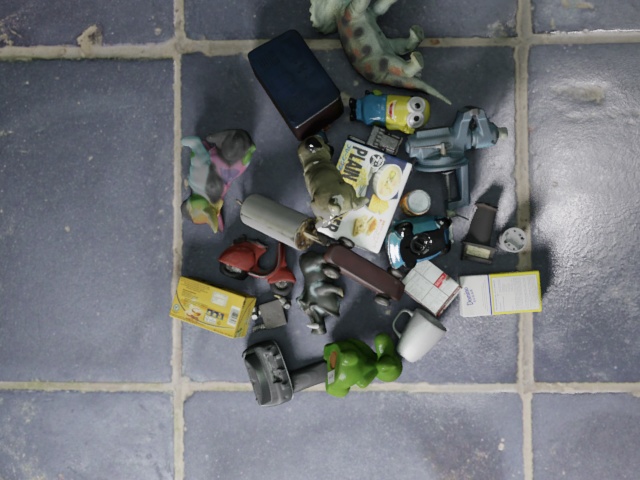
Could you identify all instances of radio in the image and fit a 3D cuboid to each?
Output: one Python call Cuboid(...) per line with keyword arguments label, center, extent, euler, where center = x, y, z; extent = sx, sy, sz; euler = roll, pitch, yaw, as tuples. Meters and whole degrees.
Cuboid(label="radio", center=(-0.052, -0.347, 1.197), extent=(0.131, 0.073, 0.230), euler=(-32, 73, 0))

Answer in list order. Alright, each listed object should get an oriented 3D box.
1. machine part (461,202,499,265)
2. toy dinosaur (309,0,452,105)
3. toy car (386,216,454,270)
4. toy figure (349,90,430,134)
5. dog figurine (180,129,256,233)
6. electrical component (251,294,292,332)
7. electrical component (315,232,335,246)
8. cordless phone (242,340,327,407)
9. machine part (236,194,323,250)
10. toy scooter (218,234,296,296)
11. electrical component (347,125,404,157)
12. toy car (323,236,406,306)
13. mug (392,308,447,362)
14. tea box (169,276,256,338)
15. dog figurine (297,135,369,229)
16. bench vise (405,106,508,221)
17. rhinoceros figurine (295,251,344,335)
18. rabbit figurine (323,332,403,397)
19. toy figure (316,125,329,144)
Cuboid(label="machine part", center=(0.368, -0.016, 1.222), extent=(0.084, 0.039, 0.138), euler=(10, 91, 10))
Cuboid(label="toy dinosaur", center=(0.115, -0.434, 1.189), extent=(0.131, 0.192, 0.404), euler=(-35, 98, -42))
Cuboid(label="toy car", center=(0.210, -0.011, 1.190), extent=(0.162, 0.103, 0.109), euler=(-19, 119, -11))
Cuboid(label="toy figure", center=(0.158, -0.294, 1.212), extent=(0.180, 0.089, 0.082), euler=(5, 127, 11))
Cuboid(label="dog figurine", center=(-0.226, -0.127, 1.211), extent=(0.192, 0.108, 0.219), euler=(-10, 93, -1))
Cuboid(label="electrical component", center=(-0.113, 0.164, 1.228), extent=(0.102, 0.045, 0.078), euler=(-11, 87, 2))
Cuboid(label="electrical component", center=(-0.003, -0.004, 1.219), extent=(0.094, 0.063, 0.021), euler=(27, 89, 1))
Cuboid(label="cordless phone", center=(-0.073, 0.287, 1.219), extent=(0.184, 0.089, 0.146), euler=(-18, 85, -11))
Cuboid(label="machine part", center=(-0.092, -0.041, 1.180), extent=(0.244, 0.079, 0.079), euler=(24, 90, 32))
Cuboid(label="toy scooter", center=(-0.132, 0.038, 1.218), extent=(0.184, 0.075, 0.135), euler=(19, 90, -1))
Cuboid(label="electrical component", center=(0.125, -0.225, 1.216), extent=(0.119, 0.075, 0.047), euler=(23, 88, 6))
Cuboid(label="toy car", center=(0.097, 0.072, 1.179), extent=(0.202, 0.053, 0.089), euler=(30, 71, -16))
Cuboid(label="mug", center=(0.210, 0.211, 1.201), extent=(0.109, 0.081, 0.107), euler=(32, 98, -3))
Cuboid(label="tea box", center=(-0.240, 0.148, 1.201), extent=(0.170, 0.068, 0.098), euler=(17, 89, 19))
Cuboid(label="dog figurine", center=(0.004, -0.132, 1.111), extent=(0.121, 0.172, 0.190), euler=(-27, 89, -5))
Cuboid(label="bench vise", center=(0.306, -0.169, 1.192), extent=(0.224, 0.129, 0.240), euler=(-11, 109, -8))
Cuboid(label="rhinoceros figurine", center=(-0.002, 0.118, 1.212), extent=(0.112, 0.073, 0.190), euler=(-8, 88, 0))
Cuboid(label="rabbit figurine", center=(0.109, 0.263, 1.181), extent=(0.170, 0.159, 0.121), euler=(8, 52, -20))
Cuboid(label="toy figure", center=(-0.008, -0.242, 1.230), extent=(0.064, 0.058, 0.154), euler=(5, 87, -37))
